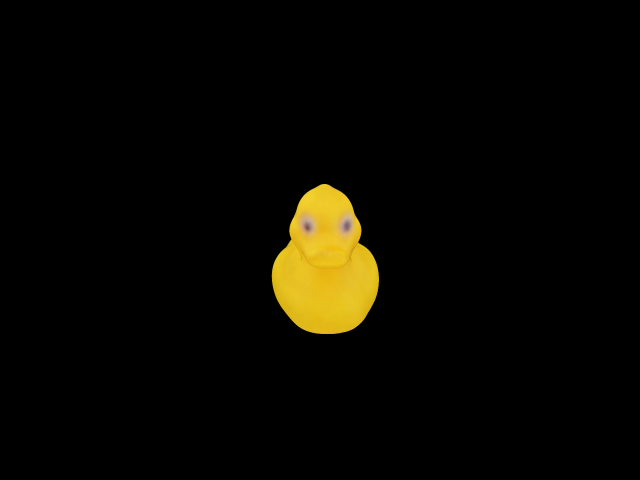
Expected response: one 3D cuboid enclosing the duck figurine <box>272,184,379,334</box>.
[{"bbox_3d":[0.004,0.001,0.400,0.077,0.086,0.104,-1,34,-2],"label":"duck figurine"}]
